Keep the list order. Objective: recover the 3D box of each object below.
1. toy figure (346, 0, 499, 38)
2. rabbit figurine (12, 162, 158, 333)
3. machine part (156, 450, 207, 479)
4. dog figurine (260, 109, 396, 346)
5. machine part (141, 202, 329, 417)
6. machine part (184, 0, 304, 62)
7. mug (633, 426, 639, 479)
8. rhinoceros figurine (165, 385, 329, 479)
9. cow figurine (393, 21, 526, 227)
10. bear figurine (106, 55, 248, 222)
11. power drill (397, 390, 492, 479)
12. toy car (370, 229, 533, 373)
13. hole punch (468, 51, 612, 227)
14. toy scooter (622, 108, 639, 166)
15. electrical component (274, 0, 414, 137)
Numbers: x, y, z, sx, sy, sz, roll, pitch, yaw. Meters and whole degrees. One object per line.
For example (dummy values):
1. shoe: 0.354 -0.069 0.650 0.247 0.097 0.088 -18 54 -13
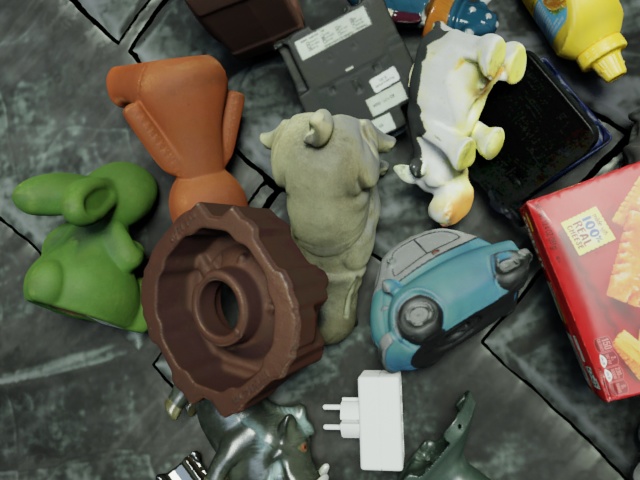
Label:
1. toy figure: 0.103 -0.234 0.541 0.155 0.058 0.064 26 99 7
2. rabbit figurine: -0.231 -0.010 0.544 0.121 0.159 0.170 7 70 21
3. machine part: -0.157 0.285 0.543 0.139 0.039 0.084 -40 84 3
4. dog figurine: 0.003 -0.001 0.481 0.121 0.172 0.190 1 77 21
5. machine part: -0.076 0.055 0.460 0.180 0.056 0.179 3 95 33
6. machine part: -0.094 -0.291 0.508 0.087 0.201 0.201 -20 81 10
7. mug: 0.327 0.194 0.443 0.109 0.081 0.107 -41 85 0
8. rhinoceros figurine: -0.064 0.190 0.522 0.112 0.073 0.190 -39 75 -9
9. cow figurine: 0.108 -0.100 0.476 0.098 0.068 0.167 32 123 37
10. bear figurine: -0.130 -0.085 0.552 0.120 0.132 0.195 -20 113 -25
11. power drill: 0.183 0.226 0.453 0.207 0.086 0.232 39 108 9
12. toy car: 0.105 0.042 0.490 0.162 0.109 0.103 -33 62 -3
13. hole punch: 0.192 -0.101 0.503 0.116 0.092 0.142 -43 77 39
14. toy scooter: 0.307 -0.056 0.477 0.135 0.075 0.183 8 90 12
15. electrical component: 0.033 -0.155 0.524 0.115 0.058 0.134 -23 111 10
